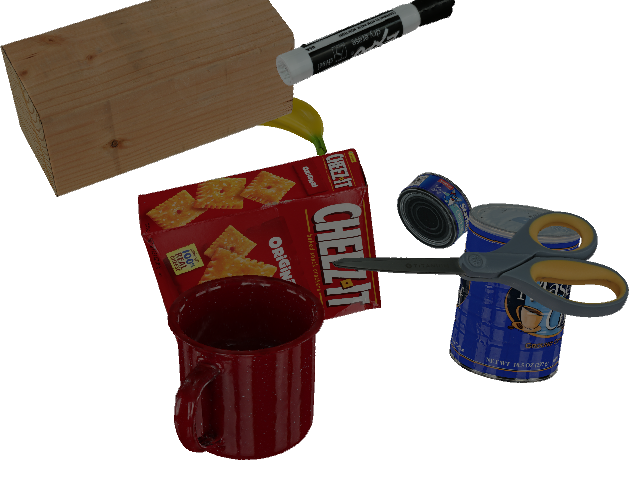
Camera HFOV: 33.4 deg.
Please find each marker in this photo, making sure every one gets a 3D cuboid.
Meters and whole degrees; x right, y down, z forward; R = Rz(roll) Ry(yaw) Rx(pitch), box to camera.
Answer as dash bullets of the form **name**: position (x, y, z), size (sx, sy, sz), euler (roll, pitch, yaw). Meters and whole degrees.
- **marker**: position (0.029, -0.123, 0.639), size (0.121, 0.020, 0.020), euler (-27, 9, -19)

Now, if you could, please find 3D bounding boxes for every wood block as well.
- **wood block**: position (-0.132, -0.126, 0.846), size (0.205, 0.090, 0.091), euler (-22, -34, -19)

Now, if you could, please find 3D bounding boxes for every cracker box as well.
- **cracker box**: position (-0.055, 0.014, 1.042), size (0.213, 0.164, 0.072), euler (-12, 42, -3)

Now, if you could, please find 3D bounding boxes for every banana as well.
- **banana**: position (-0.078, -0.139, 1.203), size (0.198, 0.037, 0.069), euler (9, 43, 18)

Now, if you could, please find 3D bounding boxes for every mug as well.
- **mug**: position (-0.049, 0.083, 0.639), size (0.093, 0.081, 0.117), euler (12, 29, 22)

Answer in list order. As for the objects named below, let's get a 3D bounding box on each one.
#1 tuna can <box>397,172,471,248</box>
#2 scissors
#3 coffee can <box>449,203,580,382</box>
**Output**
- **tuna can**: position (0.130, -0.033, 1.226), size (0.086, 0.086, 0.033), euler (0, 34, 50)
- **scissors**: position (0.113, 0.005, 0.735), size (0.201, 0.096, 0.016), euler (13, -43, -1)
- **coffee can**: position (0.179, 0.046, 0.988), size (0.103, 0.140, 0.103), euler (5, 17, -2)
